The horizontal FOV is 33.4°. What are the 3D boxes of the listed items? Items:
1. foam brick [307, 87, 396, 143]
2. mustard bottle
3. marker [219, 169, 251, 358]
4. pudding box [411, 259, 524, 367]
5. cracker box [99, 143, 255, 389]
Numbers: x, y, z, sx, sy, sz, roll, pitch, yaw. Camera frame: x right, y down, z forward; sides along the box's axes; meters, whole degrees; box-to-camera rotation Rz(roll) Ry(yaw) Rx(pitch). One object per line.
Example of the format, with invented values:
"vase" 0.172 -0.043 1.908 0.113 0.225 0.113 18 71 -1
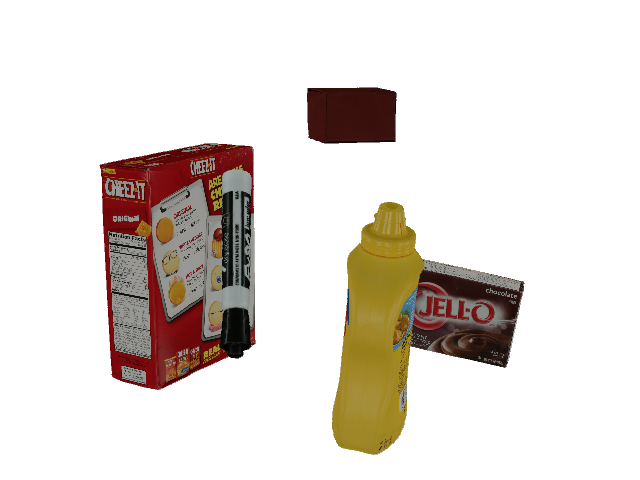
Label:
"foam brick" 0.031 -0.125 1.068 0.078 0.051 0.053 -3 14 -20
"mustard bottle" 0.046 0.062 0.824 0.058 0.192 0.096 11 25 13
"marker" -0.052 0.014 0.660 0.020 0.121 0.020 -1 -23 -1
"pudding box" 0.151 0.076 1.127 0.113 0.090 0.039 11 23 10
"cracker box" -0.137 0.020 1.057 0.072 0.214 0.163 7 15 31
